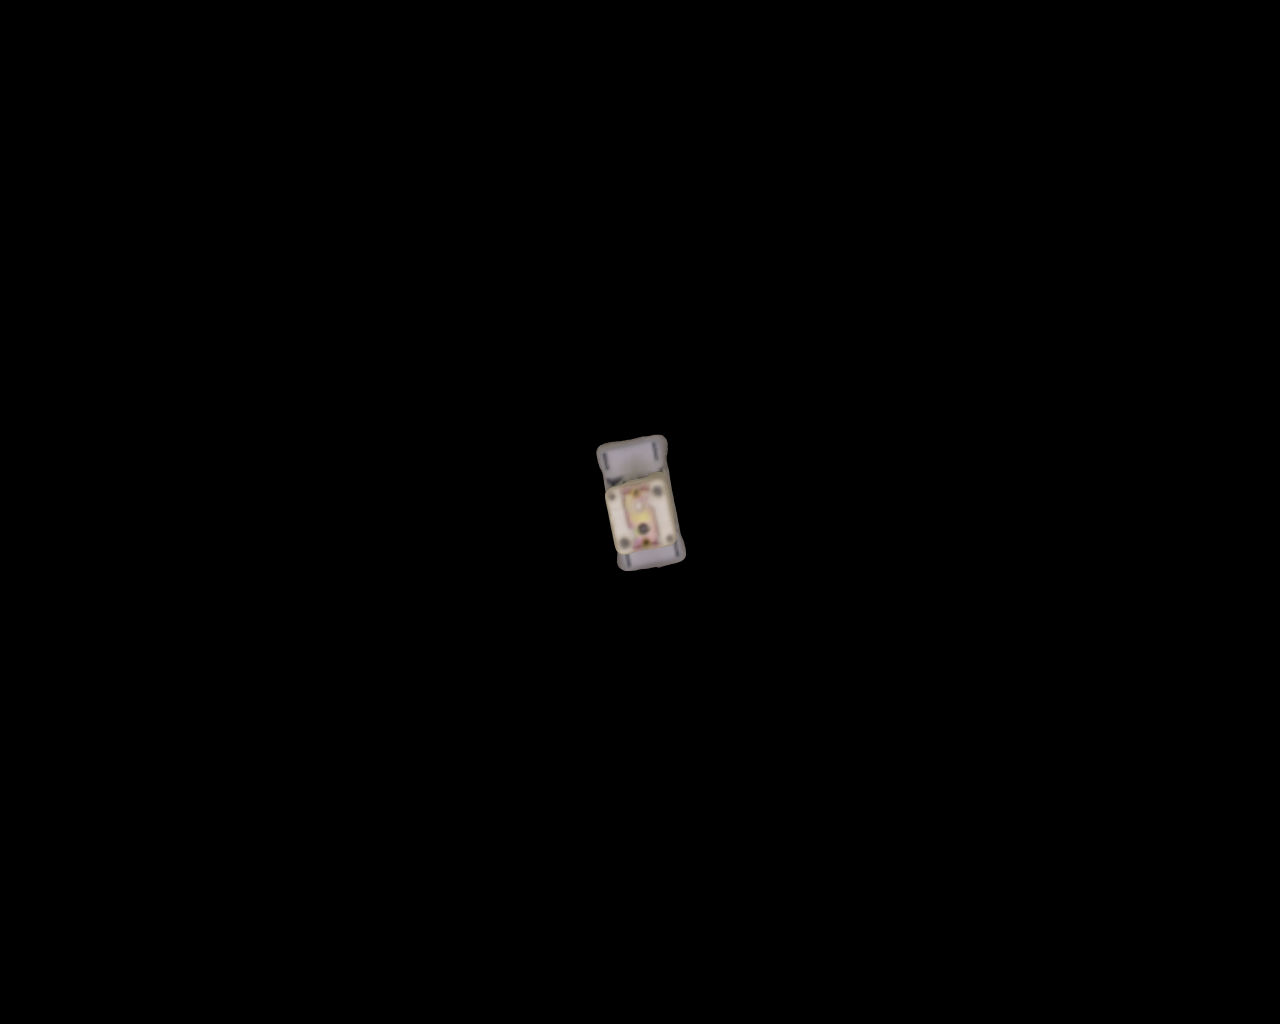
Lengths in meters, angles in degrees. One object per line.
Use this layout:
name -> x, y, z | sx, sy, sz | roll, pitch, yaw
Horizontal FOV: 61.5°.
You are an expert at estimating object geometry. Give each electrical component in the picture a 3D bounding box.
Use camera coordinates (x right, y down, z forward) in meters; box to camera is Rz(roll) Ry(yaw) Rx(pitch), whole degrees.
electrical component -> 0.001, -0.003, 0.650 | 0.042, 0.081, 0.064 | -11, 12, 2
